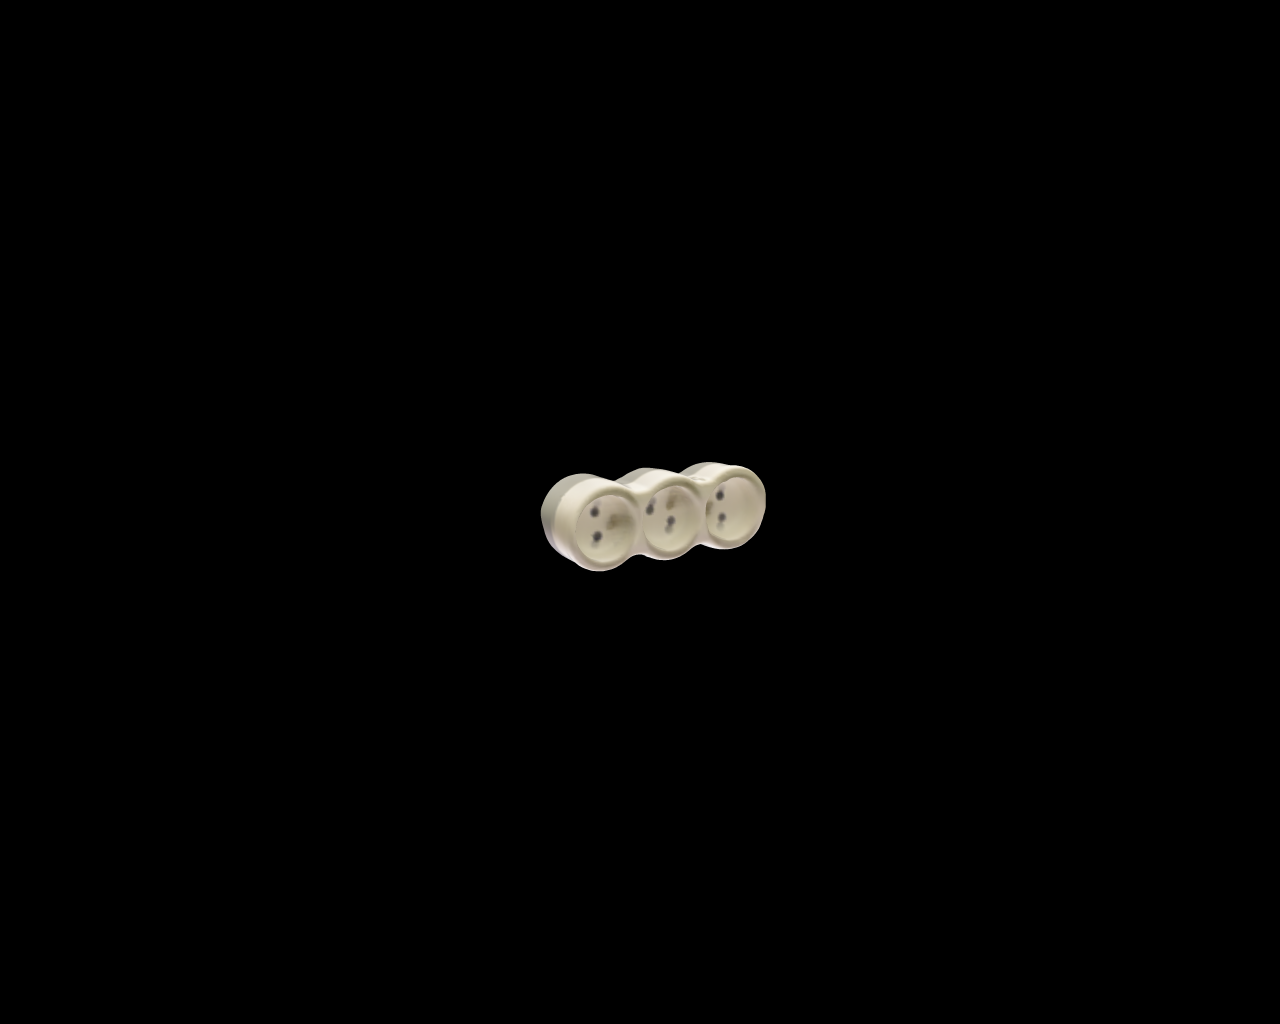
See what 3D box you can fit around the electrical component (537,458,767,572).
[{"bbox_3d":[0.001,-0.003,0.650,0.138,0.052,0.074,-8,15,-30],"label":"electrical component"}]
